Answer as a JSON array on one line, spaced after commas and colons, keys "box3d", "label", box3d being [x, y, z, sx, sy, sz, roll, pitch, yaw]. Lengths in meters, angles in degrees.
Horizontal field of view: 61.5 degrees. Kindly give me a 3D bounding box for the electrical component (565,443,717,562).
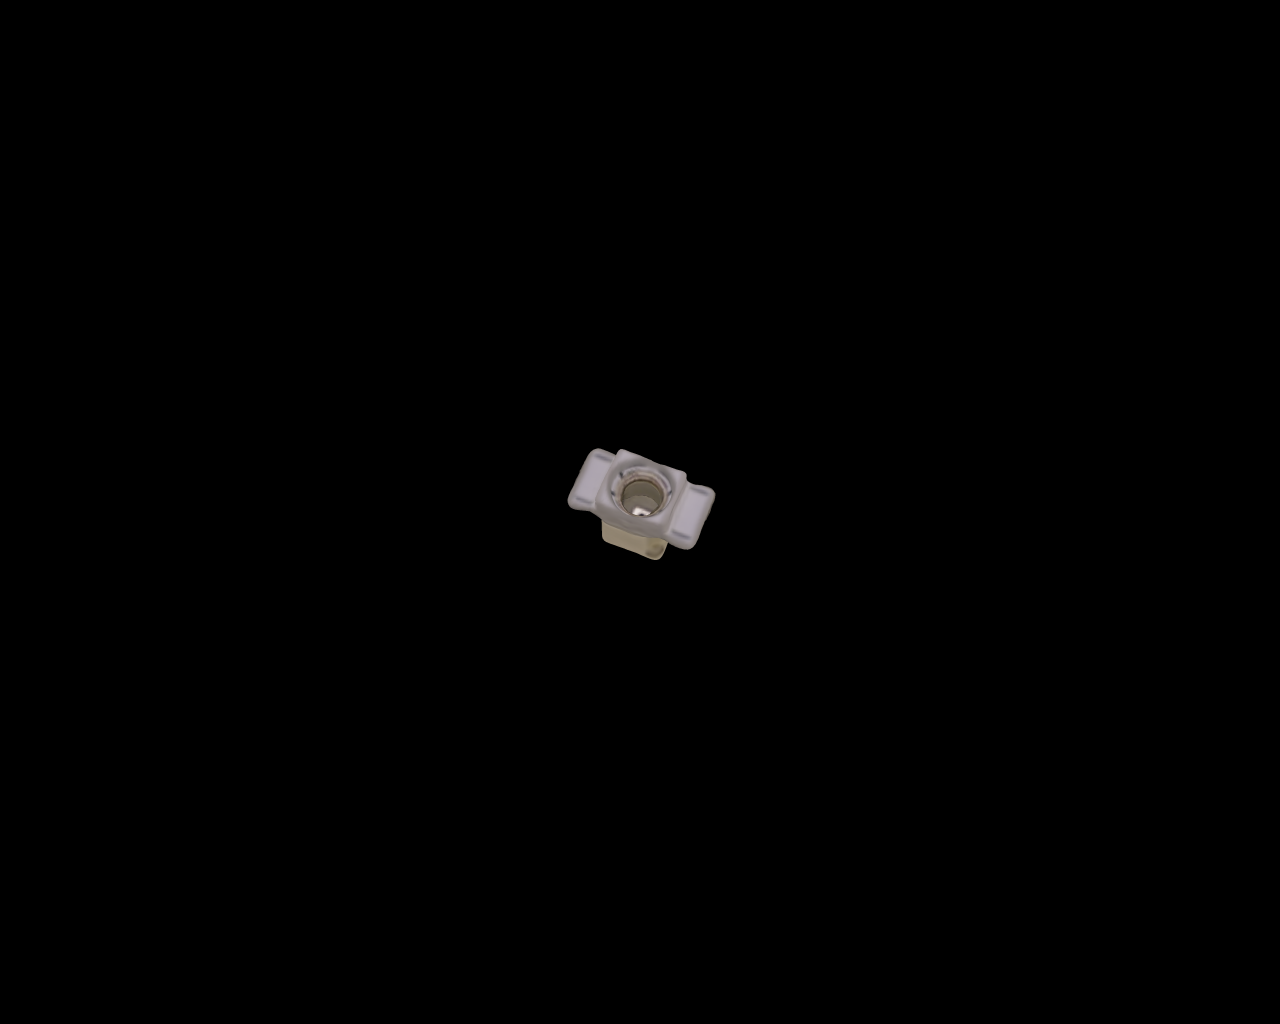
[{"box3d": [0.001, -0.003, 0.650, 0.081, 0.042, 0.063, 22, -24, 10], "label": "electrical component"}]
